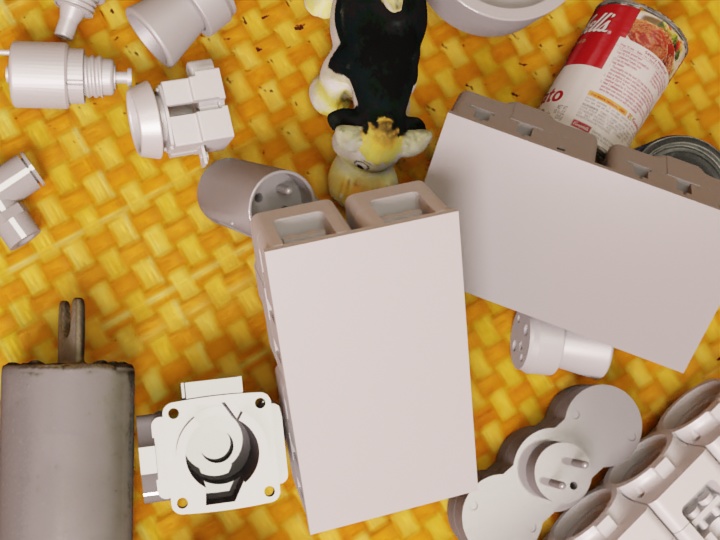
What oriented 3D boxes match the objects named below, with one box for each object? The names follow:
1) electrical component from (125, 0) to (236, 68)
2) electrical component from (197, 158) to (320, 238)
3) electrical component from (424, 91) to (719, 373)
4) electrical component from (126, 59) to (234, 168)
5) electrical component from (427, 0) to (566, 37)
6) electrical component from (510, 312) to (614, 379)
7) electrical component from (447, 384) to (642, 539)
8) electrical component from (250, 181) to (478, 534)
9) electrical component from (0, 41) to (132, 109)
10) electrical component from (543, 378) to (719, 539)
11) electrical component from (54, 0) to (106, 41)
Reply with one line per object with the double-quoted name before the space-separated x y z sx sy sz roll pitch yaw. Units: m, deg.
"electrical component" -0.112 -0.161 0.674 0.055 0.045 0.045 -41 92 -12
"electrical component" -0.050 -0.036 0.658 0.079 0.077 0.043 26 87 -33
"electrical component" 0.130 -0.027 0.657 0.186 0.060 0.105 21 119 4
"electrical component" -0.113 -0.095 0.667 0.055 0.048 0.066 -12 86 -19
"electrical component" 0.087 -0.206 0.705 0.108 0.060 0.108 1 84 -10
"electrical component" 0.130 0.046 0.695 0.055 0.045 0.045 6 83 -9
"electrical component" 0.120 0.125 0.670 0.138 0.074 0.052 -39 92 -12
"electrical component" 0.004 0.050 0.627 0.105 0.060 0.186 -12 117 -11
"electrical component" -0.180 -0.119 0.659 0.078 0.040 0.040 0 84 -10
"electrical component" 0.194 0.141 0.673 0.150 0.089 0.061 -41 92 -11
"electrical component" -0.175 -0.173 0.669 0.035 0.035 0.061 18 84 -8
